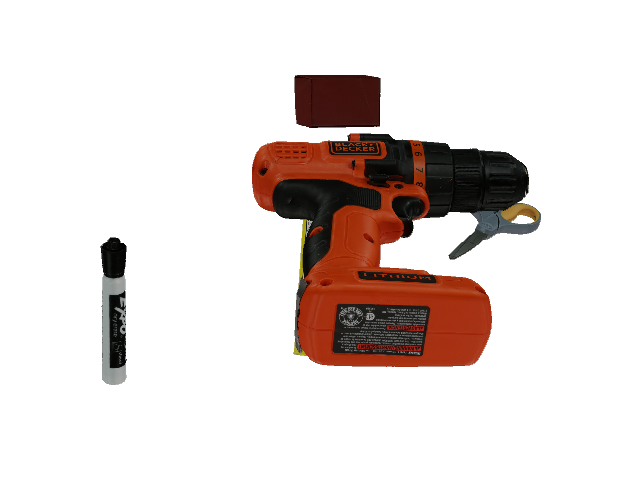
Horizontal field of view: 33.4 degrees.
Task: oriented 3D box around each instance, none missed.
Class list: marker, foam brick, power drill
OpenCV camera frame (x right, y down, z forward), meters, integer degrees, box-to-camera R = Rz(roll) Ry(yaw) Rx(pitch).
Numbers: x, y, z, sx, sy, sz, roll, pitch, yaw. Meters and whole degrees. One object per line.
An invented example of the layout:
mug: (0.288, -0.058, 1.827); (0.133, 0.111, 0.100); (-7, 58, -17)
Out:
marker: (-0.157, 0.054, 0.811); (0.020, 0.121, 0.020); (4, 25, -2)
foam brick: (0.017, -0.144, 1.100); (0.078, 0.051, 0.053); (-3, 13, -19)
power drill: (0.051, -0.002, 0.650); (0.184, 0.057, 0.187); (-1, 33, -3)

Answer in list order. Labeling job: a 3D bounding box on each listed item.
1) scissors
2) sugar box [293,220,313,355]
scissors: (0.170, -0.022, 1.177); (0.096, 0.016, 0.201); (35, 33, 33)
sugar box: (0.010, 0.011, 0.973); (0.048, 0.176, 0.093); (4, 11, 12)
